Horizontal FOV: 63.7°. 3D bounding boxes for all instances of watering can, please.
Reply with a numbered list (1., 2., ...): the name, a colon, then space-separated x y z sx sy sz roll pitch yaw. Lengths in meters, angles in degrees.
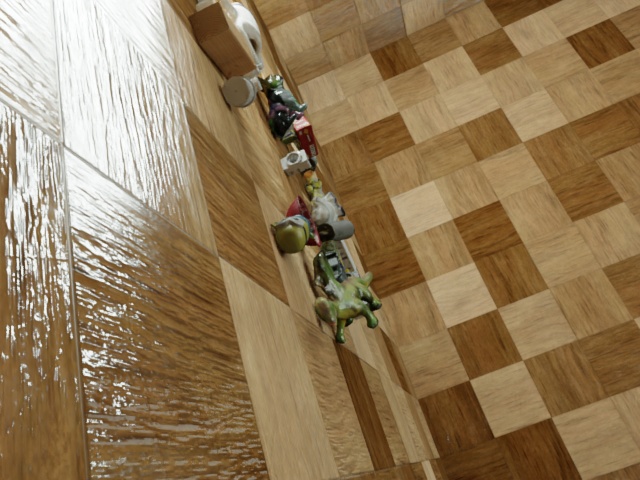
1. watering can: -0.282 -0.758 1.802 0.340 0.104 0.229 58 11 -49

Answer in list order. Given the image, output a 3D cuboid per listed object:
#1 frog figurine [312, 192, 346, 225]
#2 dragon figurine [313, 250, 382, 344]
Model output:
1. frog figurine: 0.006 -0.100 1.981 0.162 0.122 0.135 -40 121 -45
2. dragon figurine: 0.065 0.128 1.460 0.240 0.121 0.419 58 23 -20
